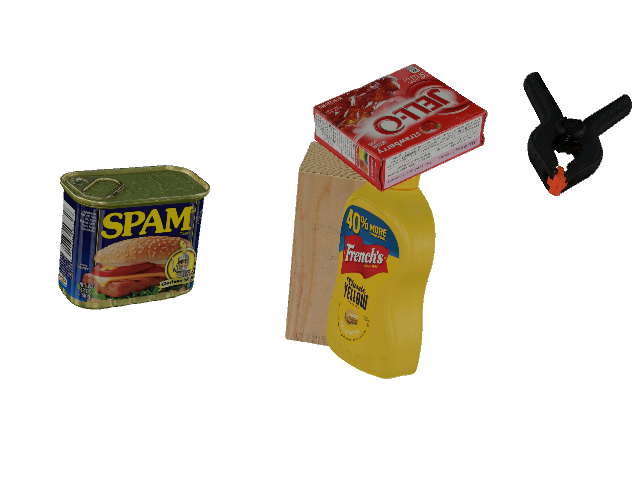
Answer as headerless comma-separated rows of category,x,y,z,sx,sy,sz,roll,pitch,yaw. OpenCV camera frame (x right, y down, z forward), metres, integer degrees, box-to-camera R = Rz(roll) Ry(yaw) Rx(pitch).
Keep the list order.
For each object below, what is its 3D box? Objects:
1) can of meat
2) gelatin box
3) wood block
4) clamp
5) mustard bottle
can of meat,-0.135,-0.003,0.760,0.101,0.084,0.058,-7,28,-34
gelatin box,0.051,-0.075,0.692,0.089,0.030,0.073,-26,47,-25
wood block,0.018,0.007,1.183,0.090,0.206,0.090,9,26,6
clamp,0.259,-0.120,1.154,0.120,0.039,0.171,18,48,18
mustard bottle,0.053,0.012,0.895,0.058,0.192,0.096,-5,21,-33
